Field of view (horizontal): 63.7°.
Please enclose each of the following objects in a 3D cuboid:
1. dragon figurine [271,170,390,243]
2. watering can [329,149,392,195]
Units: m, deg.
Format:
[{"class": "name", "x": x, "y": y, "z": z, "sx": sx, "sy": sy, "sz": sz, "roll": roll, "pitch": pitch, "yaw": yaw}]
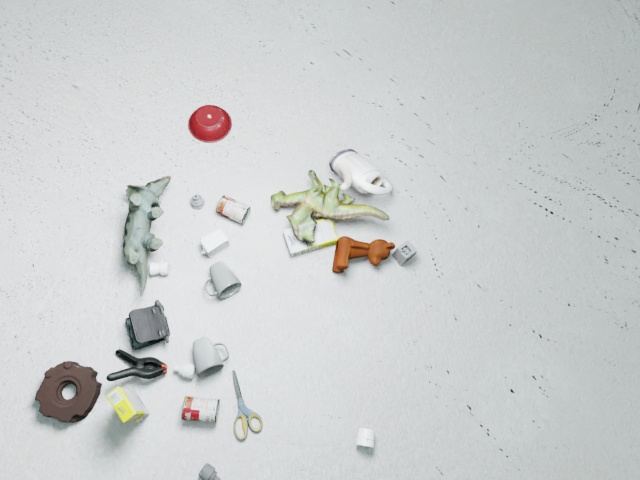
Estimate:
[{"class": "dragon figurine", "x": 0.005, "y": -0.088, "z": 1.753, "sx": 0.413, "sy": 0.120, "sz": 0.246, "roll": 29, "pitch": 72, "yaw": 22}, {"class": "watering can", "x": 0.117, "y": -0.228, "z": 1.772, "sx": 0.227, "sy": 0.102, "sz": 0.348, "roll": 42, "pitch": 26, "yaw": 27}]
